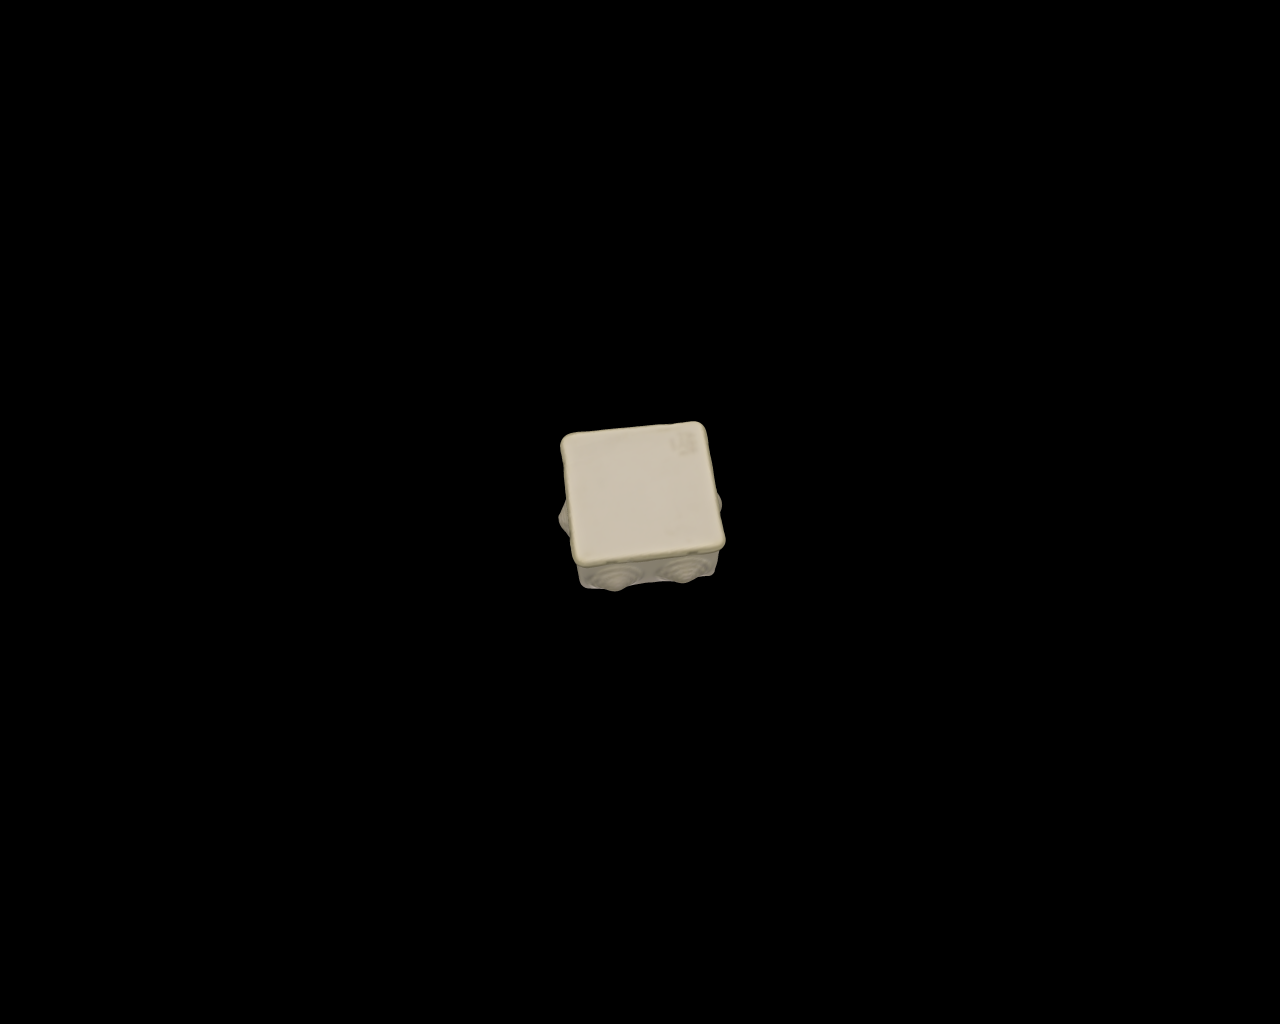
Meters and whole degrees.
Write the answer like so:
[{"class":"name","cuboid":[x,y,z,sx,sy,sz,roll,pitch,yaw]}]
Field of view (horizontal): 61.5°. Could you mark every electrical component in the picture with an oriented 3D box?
[{"class":"electrical component","cuboid":[0.001,-0.003,0.650,0.100,0.100,0.048,-6,-27,-3]}]
